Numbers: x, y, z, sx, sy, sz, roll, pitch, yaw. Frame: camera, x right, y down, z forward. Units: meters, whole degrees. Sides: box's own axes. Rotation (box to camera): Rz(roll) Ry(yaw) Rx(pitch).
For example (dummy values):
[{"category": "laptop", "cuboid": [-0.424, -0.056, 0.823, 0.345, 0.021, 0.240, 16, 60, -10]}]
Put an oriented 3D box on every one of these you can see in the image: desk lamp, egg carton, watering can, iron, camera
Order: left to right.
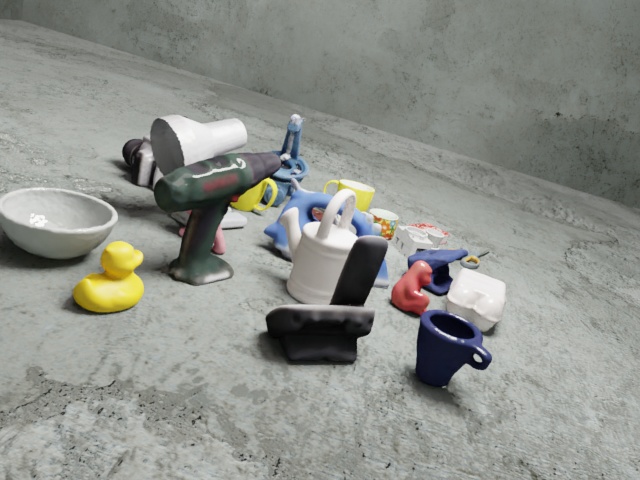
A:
[{"category": "camera", "cuboid": [-0.374, -0.190, 1.301, 0.136, 0.101, 0.144, 31, 25, 35]}, {"category": "desk lamp", "cuboid": [-0.227, -0.133, 1.102, 0.117, 0.213, 0.204, 32, 25, 36]}, {"category": "watering can", "cuboid": [0.008, 0.004, 0.953, 0.173, 0.194, 0.101, 17, 20, 3]}, {"category": "iron", "cuboid": [0.032, -0.016, 1.101, 0.258, 0.141, 0.119, 21, 21, 12]}, {"category": "egg carton", "cuboid": [0.294, 0.111, 1.076, 0.107, 0.069, 0.150, 21, 21, 12]}]

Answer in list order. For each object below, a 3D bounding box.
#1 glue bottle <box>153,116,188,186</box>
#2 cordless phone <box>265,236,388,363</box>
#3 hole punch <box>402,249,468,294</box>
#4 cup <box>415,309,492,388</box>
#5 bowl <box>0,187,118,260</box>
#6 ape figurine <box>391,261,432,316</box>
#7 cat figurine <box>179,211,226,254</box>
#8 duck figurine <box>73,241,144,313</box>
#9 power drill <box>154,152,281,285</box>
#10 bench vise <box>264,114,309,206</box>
[{"category": "glue bottle", "cuboid": [-0.306, -0.181, 1.224, 0.078, 0.173, 0.037, 10, 21, -18]}, {"category": "cordless phone", "cuboid": [0.014, 0.071, 0.794, 0.148, 0.185, 0.094, 4, 23, -30]}, {"category": "hole punch", "cuboid": [0.234, 0.047, 1.165, 0.100, 0.091, 0.109, 27, 23, 28]}, {"category": "cup", "cuboid": [0.182, 0.166, 0.807, 0.092, 0.095, 0.117, -3, 27, -42]}, {"category": "bowl", "cuboid": [-0.398, -0.017, 0.866, 0.167, 0.075, 0.167, 15, 20, -5]}, {"category": "ape figurine", "cuboid": [0.172, 0.081, 1.026, 0.076, 0.092, 0.078, 20, 20, 9]}, {"category": "cat figurine", "cuboid": [-0.210, -0.052, 1.040, 0.067, 0.118, 0.127, -1, 26, -38]}, {"category": "duck figurine", "cuboid": [-0.282, 0.044, 0.779, 0.077, 0.086, 0.105, 25, 22, 22]}, {"category": "power drill", "cuboid": [-0.166, -0.041, 0.915, 0.075, 0.208, 0.230, 29, 23, 30]}, {"category": "bench vise", "cuboid": [-0.088, -0.210, 1.402, 0.122, 0.220, 0.207, 10, 21, -16]}]
